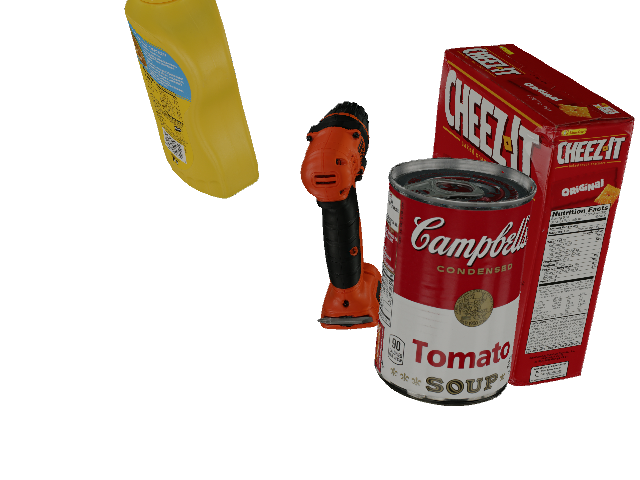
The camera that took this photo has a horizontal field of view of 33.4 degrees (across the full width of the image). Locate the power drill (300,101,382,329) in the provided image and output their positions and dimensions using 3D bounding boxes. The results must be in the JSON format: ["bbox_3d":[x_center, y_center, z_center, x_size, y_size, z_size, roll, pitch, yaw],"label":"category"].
[{"bbox_3d":[0.024,-0.025,0.999,0.057,0.187,0.184,-4,22,12],"label":"power drill"}]

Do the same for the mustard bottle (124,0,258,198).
[{"bbox_3d":[-0.096,-0.125,0.754,0.058,0.191,0.096,-31,48,-19],"label":"mustard bottle"}]

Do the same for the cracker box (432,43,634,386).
[{"bbox_3d":[0.144,-0.022,0.814,0.072,0.214,0.164,-8,30,-21],"label":"cracker box"}]

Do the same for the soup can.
[{"bbox_3d":[0.062,0.019,0.509,0.068,0.102,0.068,3,21,-1],"label":"soup can"}]
